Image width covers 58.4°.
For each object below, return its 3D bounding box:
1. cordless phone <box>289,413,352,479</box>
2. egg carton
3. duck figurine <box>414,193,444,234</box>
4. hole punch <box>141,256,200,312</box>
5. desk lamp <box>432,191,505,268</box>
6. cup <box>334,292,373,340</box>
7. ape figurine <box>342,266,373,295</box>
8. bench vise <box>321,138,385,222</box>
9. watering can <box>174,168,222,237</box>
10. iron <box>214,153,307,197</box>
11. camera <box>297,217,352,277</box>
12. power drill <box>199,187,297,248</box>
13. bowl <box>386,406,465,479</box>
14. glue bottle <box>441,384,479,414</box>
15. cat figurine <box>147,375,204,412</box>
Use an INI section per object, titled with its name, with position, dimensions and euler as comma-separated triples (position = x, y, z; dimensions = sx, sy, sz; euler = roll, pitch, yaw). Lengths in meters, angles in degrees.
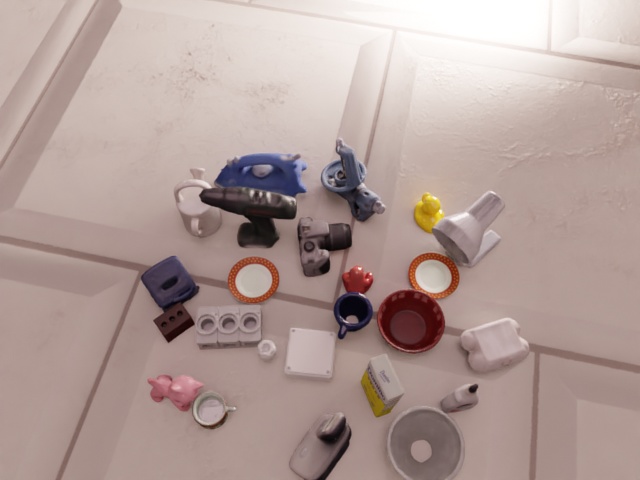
[cordless phone]
position = 0.003, 0.422, 1.182
dimensions = 0.094, 0.185, 0.148
euler = 30, 66, 14
[egg carton]
position = 0.410, 0.248, 1.346
dimensions = 0.150, 0.069, 0.107
euler = -16, 64, -9
[duck figurine]
position = 0.293, -0.075, 1.505
dimensions = 0.077, 0.086, 0.104
euler = -17, 64, -9
[hole punch]
position = -0.364, 0.107, 1.396
dimensions = 0.109, 0.091, 0.101
euler = -35, 68, -17
[desk lamp]
position = 0.367, -0.019, 1.405
dimensions = 0.203, 0.213, 0.117
euler = -39, 69, -19
[cup]
position = 0.071, 0.193, 1.355
dimensions = 0.091, 0.095, 0.118
euler = 23, 64, 11
[ape figurine]
position = 0.092, 0.094, 1.409
dimensions = 0.077, 0.092, 0.076
euler = 17, 63, 8
[bench vise]
position = 0.094, -0.163, 1.473
dimensions = 0.207, 0.220, 0.122
euler = 26, 65, 13
[watering can]
position = -0.314, -0.101, 1.449
dimensions = 0.101, 0.194, 0.172
euler = -22, 64, -12
[iron]
position = -0.163, -0.186, 1.526
dimensions = 0.258, 0.141, 0.118
euler = 0, 62, -1
[camera]
position = 0.013, 0.005, 1.450
dimensions = 0.137, 0.101, 0.143
euler = -6, 62, -4
[power drill]
position = -0.170, -0.059, 1.420
dimensions = 0.229, 0.208, 0.075
euler = 0, 62, -1
[bowl]
position = 0.222, 0.449, 1.234
dimensions = 0.167, 0.075, 0.167
euler = 0, 62, -1
[glue bottle]
position = 0.314, 0.337, 1.238
dimensions = 0.078, 0.173, 0.037
euler = -13, 63, -7
[cat figurine]
position = -0.320, 0.329, 1.264
dimensions = 0.127, 0.118, 0.067
euler = 15, 63, 7
